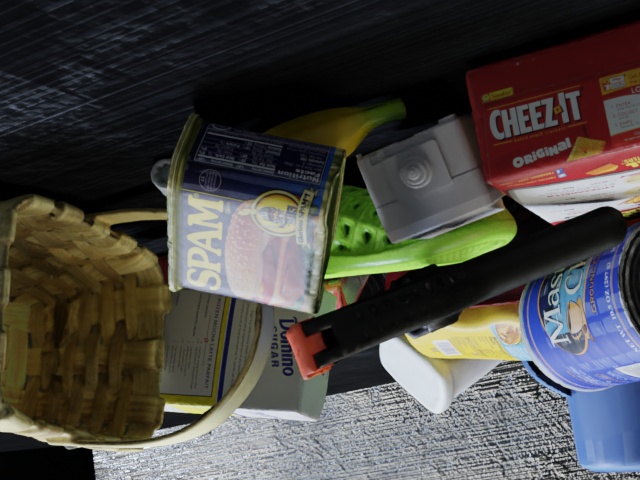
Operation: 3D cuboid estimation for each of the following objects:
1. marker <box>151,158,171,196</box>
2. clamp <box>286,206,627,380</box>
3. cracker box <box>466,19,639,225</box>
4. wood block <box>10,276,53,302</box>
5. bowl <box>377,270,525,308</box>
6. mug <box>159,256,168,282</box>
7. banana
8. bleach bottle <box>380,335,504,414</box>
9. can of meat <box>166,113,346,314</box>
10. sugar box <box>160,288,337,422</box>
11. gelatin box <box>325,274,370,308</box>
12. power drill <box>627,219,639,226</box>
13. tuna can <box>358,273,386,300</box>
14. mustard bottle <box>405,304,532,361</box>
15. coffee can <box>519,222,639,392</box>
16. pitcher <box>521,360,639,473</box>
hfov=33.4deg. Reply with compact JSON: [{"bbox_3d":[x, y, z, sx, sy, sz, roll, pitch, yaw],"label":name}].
[{"bbox_3d":[-0.087,-0.027,0.685,0.020,0.020,0.121,-10,168,1],"label":"marker"},{"bbox_3d":[0.058,0.037,0.620,0.209,0.036,0.165,-19,174,-36],"label":"clamp"},{"bbox_3d":[0.194,-0.064,0.612,0.164,0.072,0.213,-13,169,23],"label":"cracker box"},{"bbox_3d":[-0.265,0.066,0.812,0.090,0.091,0.205,-20,164,41],"label":"wood block"},{"bbox_3d":[0.127,0.018,0.921,0.162,0.055,0.162,-5,-174,0],"label":"bowl"},{"bbox_3d":[-0.115,0.057,0.905,0.117,0.081,0.093,-19,165,38],"label":"mug"},{"bbox_3d":[-0.027,-0.036,0.644,0.069,0.037,0.198,1,165,-32],"label":"banana"},{"bbox_3d":[0.186,0.081,1.130,0.250,0.103,0.068,-28,139,-28],"label":"bleach bottle"},{"bbox_3d":[-0.034,-0.011,0.574,0.084,0.057,0.102,11,135,4],"label":"can of meat"},{"bbox_3d":[-0.078,0.079,0.773,0.176,0.093,0.048,1,163,25],"label":"sugar box"},{"bbox_3d":[-0.005,0.037,0.858,0.073,0.030,0.089,-13,-162,20],"label":"gelatin box"},{"bbox_3d":[0.289,0.001,0.873,0.184,0.057,0.187,-49,155,13],"label":"power drill"},{"bbox_3d":[0.031,0.053,0.994,0.086,0.086,0.034,-8,167,-9],"label":"tuna can"},{"bbox_3d":[0.174,0.077,0.963,0.192,0.058,0.096,-1,149,35],"label":"mustard bottle"},{"bbox_3d":[0.212,0.045,0.726,0.102,0.103,0.140,-6,168,-17],"label":"coffee can"},{"bbox_3d":[0.290,0.107,1.077,0.149,0.243,0.144,-12,171,40],"label":"pitcher"}]
